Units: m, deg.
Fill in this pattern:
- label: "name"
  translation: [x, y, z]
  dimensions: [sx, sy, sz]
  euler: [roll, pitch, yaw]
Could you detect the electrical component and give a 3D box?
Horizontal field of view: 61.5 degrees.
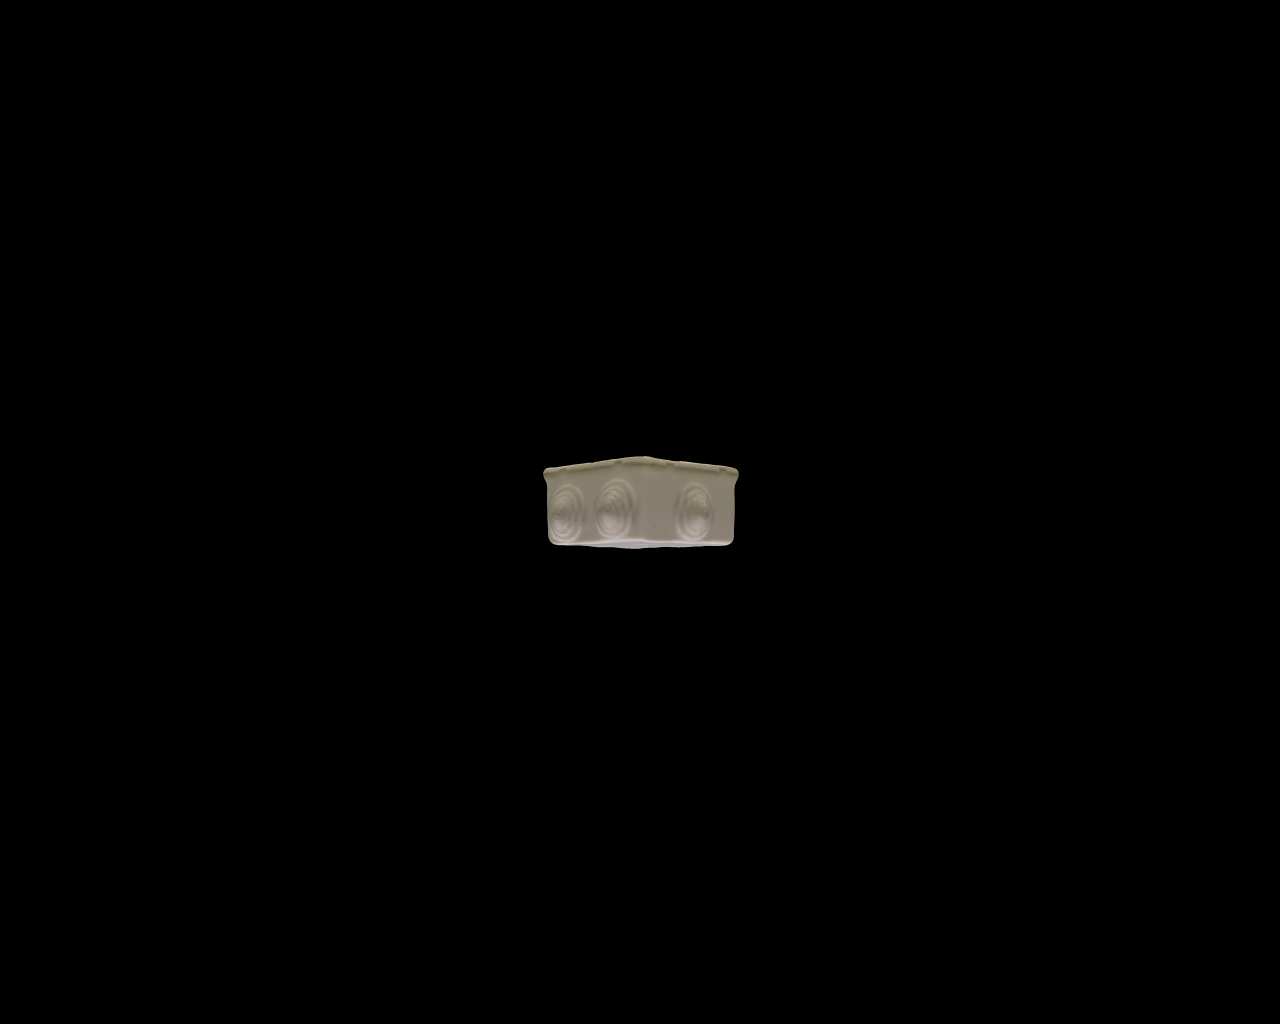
- label: "electrical component"
  translation: [0.001, -0.003, 0.650]
  dimensions: [0.099, 0.048, 0.100]
  euler: [-4, -6, 43]
